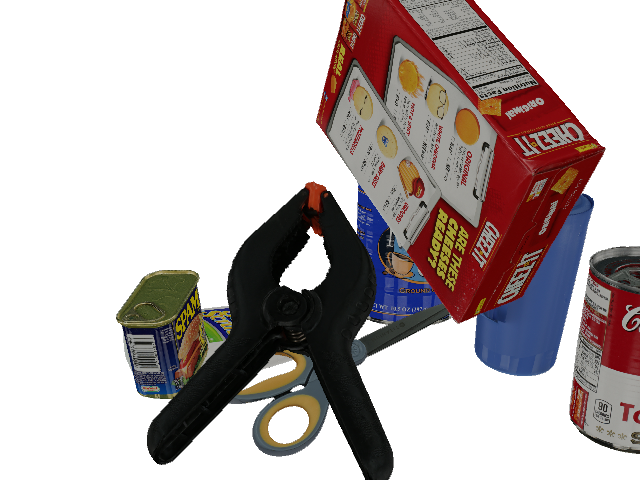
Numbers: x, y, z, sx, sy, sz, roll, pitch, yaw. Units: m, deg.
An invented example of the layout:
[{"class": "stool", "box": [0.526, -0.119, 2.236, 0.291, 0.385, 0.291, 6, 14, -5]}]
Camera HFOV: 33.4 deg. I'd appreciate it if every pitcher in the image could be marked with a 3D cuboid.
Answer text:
[{"class": "pitcher", "box": [0.258, 0.050, 1.369, 0.149, 0.243, 0.145, 5, 23, 2]}]

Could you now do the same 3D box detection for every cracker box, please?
[{"class": "cracker box", "box": [0.087, -0.076, 0.758, 0.072, 0.214, 0.164, -19, -32, -25]}]

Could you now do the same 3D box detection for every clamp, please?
[{"class": "clamp", "box": [-0.005, 0.049, 0.547, 0.120, 0.171, 0.039, 16, -28, 9]}]

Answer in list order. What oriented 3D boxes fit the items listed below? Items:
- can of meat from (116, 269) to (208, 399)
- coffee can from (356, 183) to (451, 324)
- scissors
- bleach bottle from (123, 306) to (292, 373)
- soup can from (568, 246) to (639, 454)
[{"class": "can of meat", "box": [-0.144, 0.088, 1.001, 0.057, 0.084, 0.102, -1, 26, 13]}, {"class": "coffee can", "box": [0.086, 0.004, 1.073, 0.103, 0.140, 0.103, 1, 14, 0]}, {"class": "scissors", "box": [0.022, 0.104, 0.804, 0.201, 0.096, 0.016, -10, -30, -11]}, {"class": "bleach bottle", "box": [-0.091, 0.109, 1.224, 0.250, 0.068, 0.103, -11, 33, -24]}, {"class": "soup can", "box": [0.183, 0.063, 0.617, 0.068, 0.102, 0.068, 2, 21, -1]}]
